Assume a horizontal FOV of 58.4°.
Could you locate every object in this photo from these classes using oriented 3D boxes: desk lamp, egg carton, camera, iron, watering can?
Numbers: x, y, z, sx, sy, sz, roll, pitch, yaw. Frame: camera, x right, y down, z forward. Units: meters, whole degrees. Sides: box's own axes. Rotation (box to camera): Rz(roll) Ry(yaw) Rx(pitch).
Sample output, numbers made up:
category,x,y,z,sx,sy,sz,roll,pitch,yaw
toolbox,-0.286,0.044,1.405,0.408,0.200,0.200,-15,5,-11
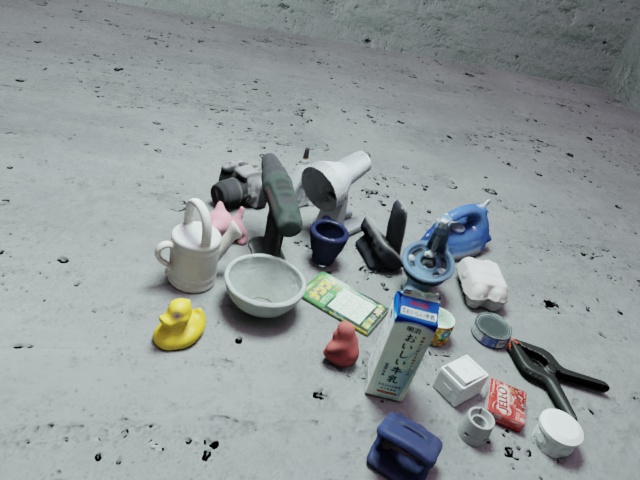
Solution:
category,x,y,z,sx,sy,sz,roll,pitch,yaw
desk lamp,0.045,-0.114,1.425,0.117,0.213,0.204,36,39,28
egg carton,0.387,0.103,1.378,0.107,0.069,0.150,9,34,-9
camera,-0.218,-0.145,1.467,0.142,0.101,0.137,37,40,29
iron,0.348,-0.031,1.490,0.259,0.141,0.118,-14,44,-36
watering can,-0.245,0.001,1.162,0.100,0.194,0.173,31,37,22

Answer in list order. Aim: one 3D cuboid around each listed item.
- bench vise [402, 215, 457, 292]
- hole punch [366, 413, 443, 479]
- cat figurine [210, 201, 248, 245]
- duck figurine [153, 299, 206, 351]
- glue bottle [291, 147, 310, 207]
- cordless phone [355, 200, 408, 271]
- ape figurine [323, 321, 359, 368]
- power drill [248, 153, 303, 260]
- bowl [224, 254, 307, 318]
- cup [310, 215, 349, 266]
category,x,y,z,sx,sy,sz,roll,pitch,yaw
bench vise,0.253,0.015,1.316,0.121,0.220,0.207,14,34,-1
hole punch,0.141,0.330,0.934,0.108,0.091,0.101,27,36,17
cat figurine,-0.215,-0.036,1.296,0.067,0.118,0.128,31,37,23
duck figurine,-0.254,0.144,1.050,0.077,0.086,0.105,36,39,28
glue bottle,-0.048,-0.163,1.495,0.078,0.173,0.037,-21,48,-41
cordless phone,0.162,-0.032,1.378,0.094,0.185,0.147,-4,38,-26
ape figurine,0.045,0.192,1.093,0.078,0.092,0.076,-12,42,-34
power drill,-0.105,-0.056,1.287,0.076,0.208,0.229,-2,37,-24
bowl,-0.116,0.106,1.170,0.167,0.075,0.167,11,34,-7
cup,0.012,0.005,1.347,0.092,0.095,0.117,6,35,-13
